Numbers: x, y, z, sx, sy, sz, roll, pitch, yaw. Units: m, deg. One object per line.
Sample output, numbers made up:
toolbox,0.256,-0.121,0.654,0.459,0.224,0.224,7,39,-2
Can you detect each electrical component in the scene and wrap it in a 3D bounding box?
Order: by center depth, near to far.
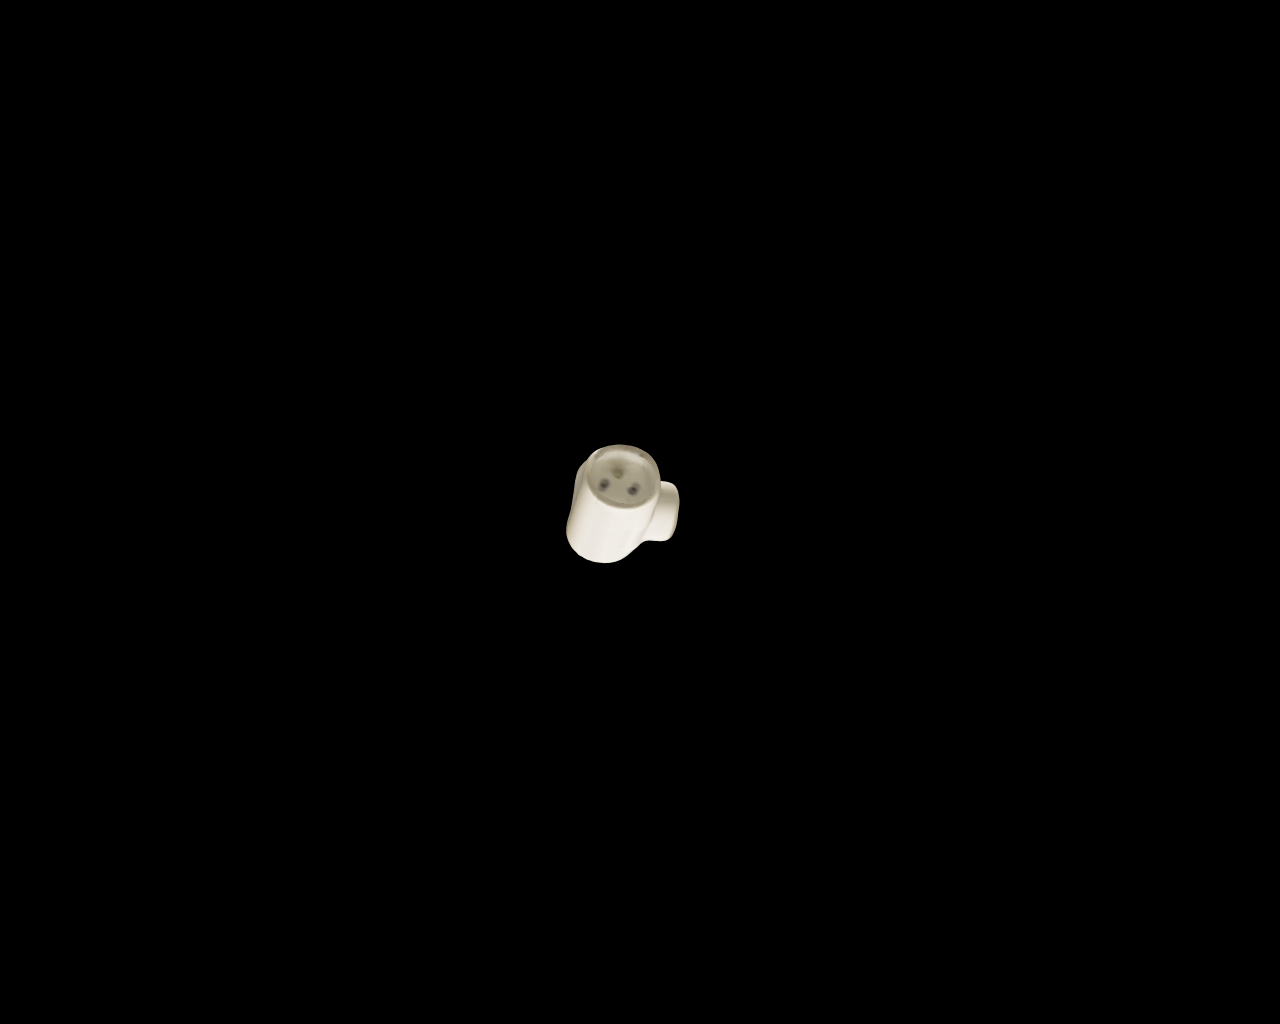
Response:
electrical component,0.001,-0.003,0.650,0.079,0.043,0.077,5,-28,-10
